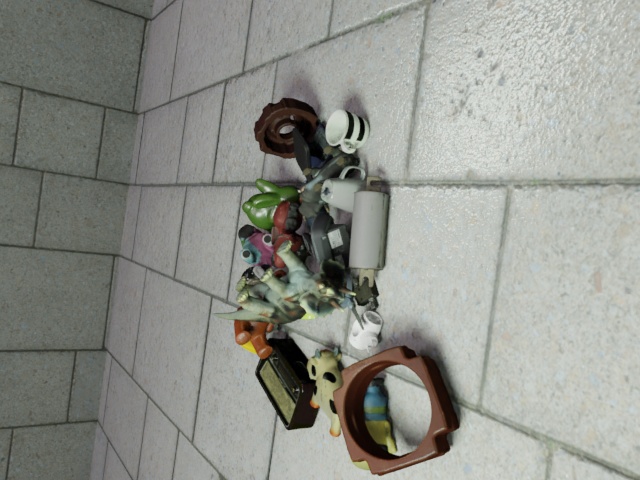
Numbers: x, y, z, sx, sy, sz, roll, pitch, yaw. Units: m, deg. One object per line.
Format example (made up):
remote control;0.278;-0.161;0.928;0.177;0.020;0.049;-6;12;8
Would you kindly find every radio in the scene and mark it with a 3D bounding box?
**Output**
radio;-0.079;0.358;1.372;0.230;0.073;0.131;42;118;50

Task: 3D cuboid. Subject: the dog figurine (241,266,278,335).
dog figurine;-0.194;0.179;1.534;0.172;0.121;0.191;-47;34;-2

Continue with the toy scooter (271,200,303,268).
toy scooter;-0.081;-0.023;1.353;0.135;0.075;0.184;143;136;-68

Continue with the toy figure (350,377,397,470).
toy figure;0.097;0.373;1.100;0.082;0.089;0.180;-17;72;61

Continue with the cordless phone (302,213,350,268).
cordless phone;-0.003;-0.004;1.292;0.184;0.089;0.146;39;151;56

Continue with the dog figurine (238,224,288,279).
dog figurine;-0.159;0.041;1.523;0.108;0.191;0.219;-40;11;-5

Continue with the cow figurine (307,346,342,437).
cow figurine;0.026;0.329;1.218;0.195;0.085;0.127;46;127;52

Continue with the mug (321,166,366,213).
mug;0.062;-0.116;1.230;0.081;0.107;0.109;37;116;50

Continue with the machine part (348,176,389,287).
machine part;0.106;-0.020;1.172;0.079;0.079;0.243;-1;84;56

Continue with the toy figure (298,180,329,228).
toy figure;-0.018;-0.095;1.385;0.057;0.064;0.154;112;144;-57

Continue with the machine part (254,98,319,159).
machine part;-0.088;-0.296;1.431;0.179;0.179;0.056;-51;43;38

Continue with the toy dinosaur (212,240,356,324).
toy dinosaur;-0.080;0.135;1.240;0.405;0.192;0.131;-36;20;45

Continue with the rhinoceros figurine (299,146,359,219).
rhinoceros figurine;0.013;-0.136;1.294;0.073;0.112;0.190;45;102;31

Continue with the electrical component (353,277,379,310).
electrical component;0.101;0.119;1.202;0.063;0.021;0.094;-45;50;42

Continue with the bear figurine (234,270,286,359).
bear figurine;-0.125;0.185;1.377;0.196;0.120;0.132;-40;36;7

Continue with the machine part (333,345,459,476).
machine part;0.138;0.313;0.995;0.201;0.087;0.201;-29;61;22

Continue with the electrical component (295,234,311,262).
electrical component;-0.059;0.017;1.434;0.078;0.045;0.102;-62;39;24

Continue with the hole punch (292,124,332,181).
hole punch;-0.014;-0.229;1.398;0.115;0.092;0.142;91;155;-45

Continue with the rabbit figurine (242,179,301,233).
rabbit figurine;-0.121;-0.111;1.480;0.170;0.159;0.121;-21;56;36
